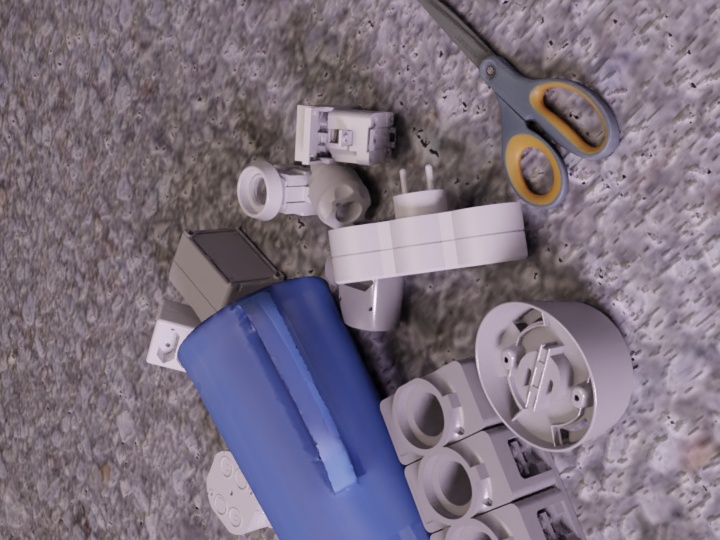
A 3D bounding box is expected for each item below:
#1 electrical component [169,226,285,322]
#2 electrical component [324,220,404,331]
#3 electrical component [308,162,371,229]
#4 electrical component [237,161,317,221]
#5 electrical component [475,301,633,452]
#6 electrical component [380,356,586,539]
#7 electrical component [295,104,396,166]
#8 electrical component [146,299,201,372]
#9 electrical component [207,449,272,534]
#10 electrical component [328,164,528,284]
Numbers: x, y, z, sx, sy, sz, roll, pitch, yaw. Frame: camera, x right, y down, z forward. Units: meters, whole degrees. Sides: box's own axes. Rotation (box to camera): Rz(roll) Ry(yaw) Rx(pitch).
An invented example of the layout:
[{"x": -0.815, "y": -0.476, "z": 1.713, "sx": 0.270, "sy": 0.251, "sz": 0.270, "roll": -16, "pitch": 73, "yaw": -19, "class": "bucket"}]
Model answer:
[{"x": -0.123, "y": 0.006, "z": 0.947, "sx": 0.096, "sy": 0.062, "sz": 0.061, "roll": 45, "pitch": 126, "yaw": 33, "class": "electrical component"}, {"x": 0.000, "y": 0.000, "z": 0.828, "sx": 0.079, "sy": 0.043, "sz": 0.077, "roll": 17, "pitch": 107, "yaw": 45, "class": "electrical component"}, {"x": -0.020, "y": -0.064, "z": 0.842, "sx": 0.043, "sy": 0.043, "sz": 0.062, "roll": -62, "pitch": 40, "yaw": 32, "class": "electrical component"}, {"x": -0.066, "y": -0.065, "z": 0.881, "sx": 0.066, "sy": 0.055, "sz": 0.048, "roll": 17, "pitch": 107, "yaw": 45, "class": "electrical component"}, {"x": 0.123, "y": 0.066, "z": 0.690, "sx": 0.099, "sy": 0.064, "sz": 0.099, "roll": 8, "pitch": 101, "yaw": 46, "class": "electrical component"}, {"x": 0.081, "y": 0.143, "z": 0.747, "sx": 0.089, "sy": 0.062, "sz": 0.150, "roll": -35, "pitch": 70, "yaw": 44, "class": "electrical component"}, {"x": -0.010, "y": -0.101, "z": 0.808, "sx": 0.064, "sy": 0.081, "sz": 0.042, "roll": 10, "pitch": 104, "yaw": 23, "class": "electrical component"}, {"x": -0.143, "y": 0.055, "z": 0.974, "sx": 0.075, "sy": 0.083, "sz": 0.047, "roll": -94, "pitch": 21, "yaw": -61, "class": "electrical component"}, {"x": -0.094, "y": 0.191, "z": 0.948, "sx": 0.080, "sy": 0.051, "sz": 0.080, "roll": 8, "pitch": 101, "yaw": 46, "class": "electrical component"}, {"x": 0.043, "y": -0.035, "z": 0.742, "sx": 0.138, "sy": 0.052, "sz": 0.073, "roll": -8, "pitch": 90, "yaw": 21, "class": "electrical component"}]
